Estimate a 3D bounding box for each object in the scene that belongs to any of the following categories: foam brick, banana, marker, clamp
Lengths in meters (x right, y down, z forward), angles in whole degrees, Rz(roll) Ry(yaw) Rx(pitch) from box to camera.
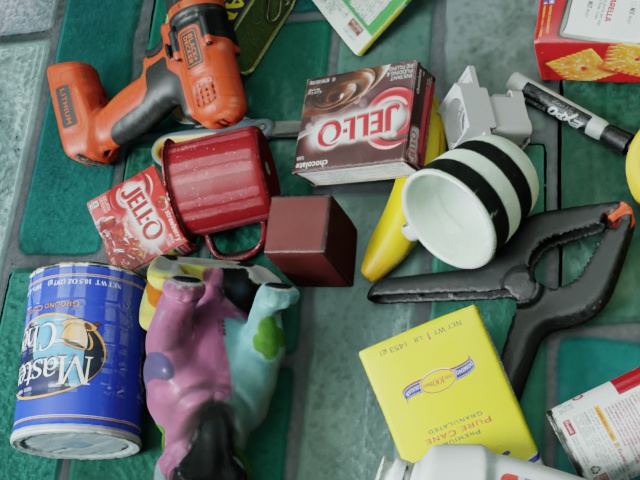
[{"bbox_3d":[-0.006,0.001,0.870,0.051,0.078,0.053,-2,67,19],"label":"foam brick"},{"bbox_3d":[0.073,-0.060,0.895,0.070,0.037,0.198,-12,62,34],"label":"banana"},{"bbox_3d":[0.206,-0.103,0.874,0.121,0.020,0.020,35,82,27],"label":"marker"},{"bbox_3d":[0.158,0.051,0.816,0.210,0.036,0.165,-32,64,8],"label":"clamp"}]

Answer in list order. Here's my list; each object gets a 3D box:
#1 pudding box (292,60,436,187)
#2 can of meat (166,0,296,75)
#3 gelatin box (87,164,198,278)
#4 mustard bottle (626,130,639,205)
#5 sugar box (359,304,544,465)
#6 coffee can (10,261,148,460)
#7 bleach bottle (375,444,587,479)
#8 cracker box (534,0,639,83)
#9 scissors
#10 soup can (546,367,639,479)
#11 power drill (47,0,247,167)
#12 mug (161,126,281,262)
[{"bbox_3d":[0.036,-0.095,0.887,0.114,0.039,0.090,-6,66,37],"label":"pudding box"},{"bbox_3d":[-0.085,-0.216,0.999,0.084,0.057,0.102,25,78,28],"label":"can of meat"},{"bbox_3d":[-0.160,-0.013,0.953,0.073,0.030,0.089,-29,62,5],"label":"gelatin box"},{"bbox_3d":[0.285,-0.043,0.802,0.096,0.058,0.191,-17,64,9],"label":"mustard bottle"},{"bbox_3d":[0.104,0.144,0.761,0.093,0.048,0.176,-24,81,8],"label":"sugar box"},{"bbox_3d":[-0.194,0.101,0.876,0.103,0.102,0.140,-7,66,16],"label":"coffee can"},{"bbox_3d":[0.154,0.203,0.693,0.251,0.068,0.102,19,74,4],"label":"bleach bottle"},{"bbox_3d":[0.292,-0.210,0.863,0.214,0.072,0.164,5,71,19],"label":"cracker box"},{"bbox_3d":[-0.060,-0.115,0.971,0.202,0.016,0.096,-14,64,12],"label":"scissors"},{"bbox_3d":[0.219,0.129,0.746,0.102,0.068,0.068,-27,62,7],"label":"soup can"},{"bbox_3d":[-0.159,-0.161,0.961,0.188,0.057,0.184,-24,71,28],"label":"power drill"},{"bbox_3d":[-0.079,-0.039,0.912,0.081,0.093,0.117,-13,95,7],"label":"mug"}]
